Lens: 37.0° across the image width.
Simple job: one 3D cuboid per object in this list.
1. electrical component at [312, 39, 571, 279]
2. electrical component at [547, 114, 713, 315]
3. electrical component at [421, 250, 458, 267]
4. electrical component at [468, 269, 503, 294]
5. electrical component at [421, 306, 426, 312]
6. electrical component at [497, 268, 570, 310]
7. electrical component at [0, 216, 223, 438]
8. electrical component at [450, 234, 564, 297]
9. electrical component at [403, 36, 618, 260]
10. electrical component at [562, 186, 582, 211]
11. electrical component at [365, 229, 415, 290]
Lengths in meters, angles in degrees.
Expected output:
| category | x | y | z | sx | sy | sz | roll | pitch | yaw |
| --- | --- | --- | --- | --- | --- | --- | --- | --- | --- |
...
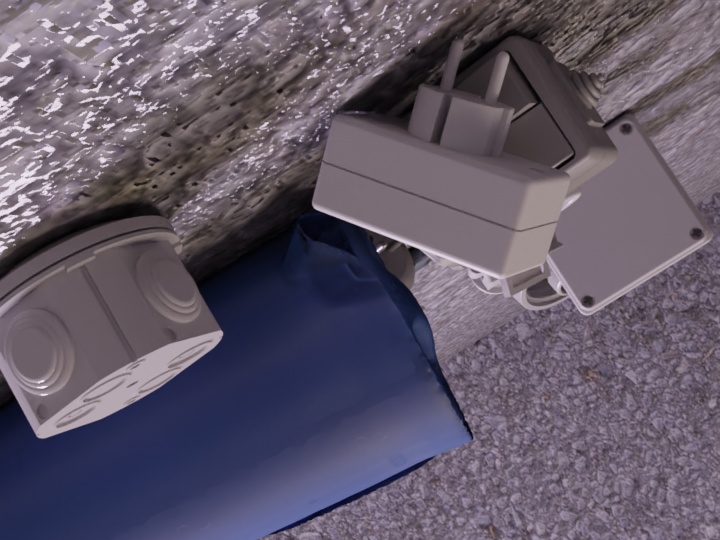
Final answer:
| category | x | y | z | sx | sy | sz | roll | pitch | yaw |
| --- | --- | --- | --- | --- | --- | --- | --- | --- | --- |
| electrical component | 0.036 | -0.048 | 0.406 | 0.047 | 0.083 | 0.075 | -14 | 123 | -61 |
| electrical component | 0.183 | -0.040 | 0.794 | 0.109 | 0.108 | 0.056 | -34 | 173 | 13 |
| electrical component | 0.058 | -0.035 | 0.620 | 0.062 | 0.043 | 0.043 | -48 | 166 | 16 |
| electrical component | 0.127 | -0.006 | 0.993 | 0.066 | 0.048 | 0.055 | -30 | 163 | -12 |
| electrical component | 0.009 | 0.040 | 0.703 | 0.074 | 0.052 | 0.138 | -27 | -164 | -24 |
| electrical component | 0.166 | -0.013 | 0.914 | 0.108 | 0.060 | 0.108 | -26 | 146 | -18 |
| electrical component | -0.093 | 0.020 | 0.384 | 0.080 | 0.051 | 0.080 | -31 | 171 | -5 |
| electrical component | 0.083 | -0.027 | 0.665 | 0.042 | 0.081 | 0.064 | -23 | -170 | -41 |
| electrical component | 0.061 | -0.055 | 0.459 | 0.096 | 0.061 | 0.061 | -35 | 170 | 23 |
| electrical component | 0.085 | -0.052 | 0.569 | 0.048 | 0.055 | 0.066 | -23 | 168 | -41 |
| electrical component | 0.000 | 0.000 | 0.609 | 0.077 | 0.043 | 0.079 | -24 | 168 | -42 |
